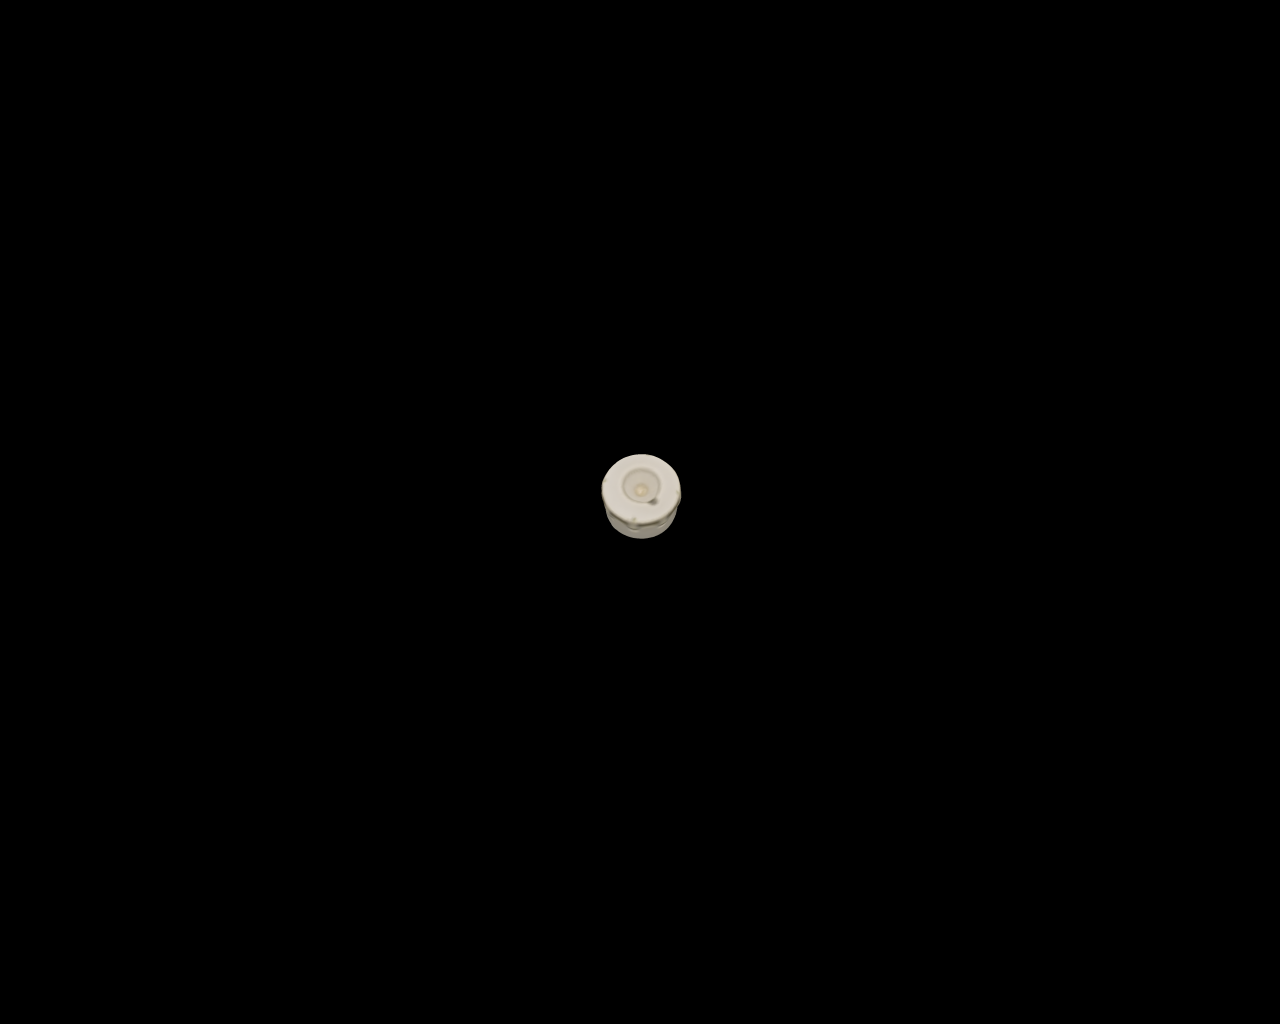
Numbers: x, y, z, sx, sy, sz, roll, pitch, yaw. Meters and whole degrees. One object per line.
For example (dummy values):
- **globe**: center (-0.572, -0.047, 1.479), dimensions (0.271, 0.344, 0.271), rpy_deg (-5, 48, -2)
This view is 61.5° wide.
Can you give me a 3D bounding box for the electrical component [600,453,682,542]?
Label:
- **electrical component**: center (0.001, -0.003, 0.650), dimensions (0.048, 0.048, 0.062), rpy_deg (0, -26, 0)
